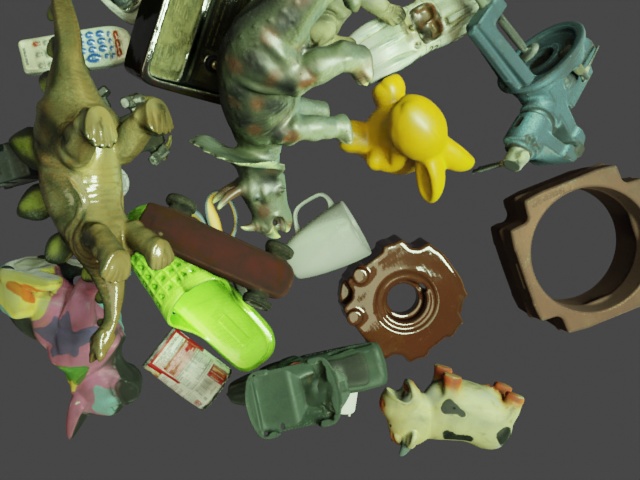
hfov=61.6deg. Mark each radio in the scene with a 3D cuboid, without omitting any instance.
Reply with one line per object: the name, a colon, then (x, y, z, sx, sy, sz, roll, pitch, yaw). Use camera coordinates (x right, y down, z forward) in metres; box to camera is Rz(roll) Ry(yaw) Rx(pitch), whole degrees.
radio: (-0.135, -0.286, 0.646, 0.131, 0.073, 0.229, 10, 109, -43)

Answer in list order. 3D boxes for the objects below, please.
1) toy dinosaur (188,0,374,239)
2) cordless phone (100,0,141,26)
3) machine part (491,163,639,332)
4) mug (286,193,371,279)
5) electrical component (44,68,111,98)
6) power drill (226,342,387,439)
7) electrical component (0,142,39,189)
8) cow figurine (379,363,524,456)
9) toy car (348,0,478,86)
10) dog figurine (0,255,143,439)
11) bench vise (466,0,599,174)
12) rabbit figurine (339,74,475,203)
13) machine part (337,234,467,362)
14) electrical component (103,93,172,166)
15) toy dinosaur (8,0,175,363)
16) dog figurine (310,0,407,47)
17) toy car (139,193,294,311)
toy dinosaur: (-0.052, -0.182, 0.607, 0.192, 0.404, 0.131, -13, 52, -20)
cordless phone: (-0.220, -0.346, 0.622, 0.089, 0.184, 0.146, 45, 91, -3)
machine part: (0.358, 0.010, 0.751, 0.201, 0.087, 0.200, -22, 97, 0)
mug: (-0.001, -0.002, 0.728, 0.107, 0.081, 0.109, -32, 92, 7)
electrical component: (-0.324, -0.180, 0.699, 0.094, 0.021, 0.063, -38, 125, 3)
power drill: (-0.031, 0.185, 0.670, 0.232, 0.207, 0.086, -13, 76, 5)
electrical component: (-0.393, -0.094, 0.668, 0.075, 0.119, 0.047, -16, 96, -5)
cow figurine: (0.178, 0.248, 0.767, 0.195, 0.085, 0.127, 15, 88, -6)
toy car: (0.126, -0.279, 0.717, 0.202, 0.056, 0.073, -29, 98, -1)
dog figurine: (-0.329, 0.140, 0.705, 0.192, 0.108, 0.219, 7, 98, -6)
bench vise: (0.260, -0.213, 0.693, 0.240, 0.129, 0.223, 41, 84, -24)
rabbit figurine: (0.110, -0.124, 0.675, 0.122, 0.173, 0.162, -41, 93, -3)
machine part: (0.117, 0.082, 0.756, 0.179, 0.056, 0.179, -1, 96, -6)
electrical component: (-0.238, -0.145, 0.705, 0.078, 0.045, 0.102, -18, 108, -8)
toy dinosaur: (-0.268, -0.100, 0.602, 0.199, 0.105, 0.471, -4, 88, 34)
dog figurine: (0.004, -0.320, 0.622, 0.172, 0.190, 0.121, -31, 64, 10)
toy car: (-0.128, 0.016, 0.670, 0.202, 0.053, 0.089, 24, 73, -12)
